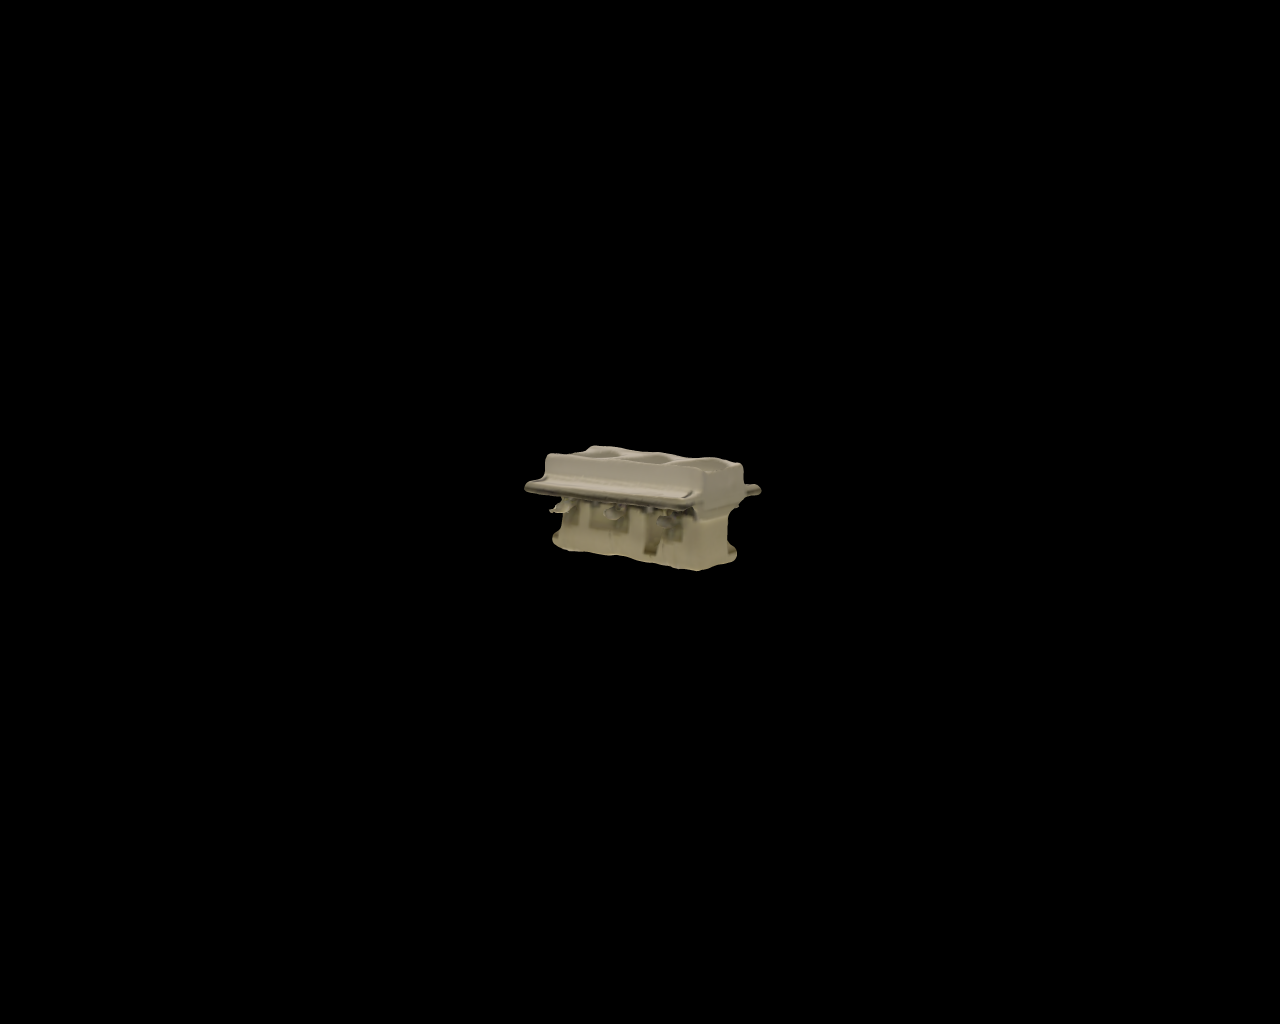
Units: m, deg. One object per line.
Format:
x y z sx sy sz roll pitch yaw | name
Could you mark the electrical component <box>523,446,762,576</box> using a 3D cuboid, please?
0.001 -0.003 0.650 0.121 0.063 0.079 8 13 39 | electrical component
